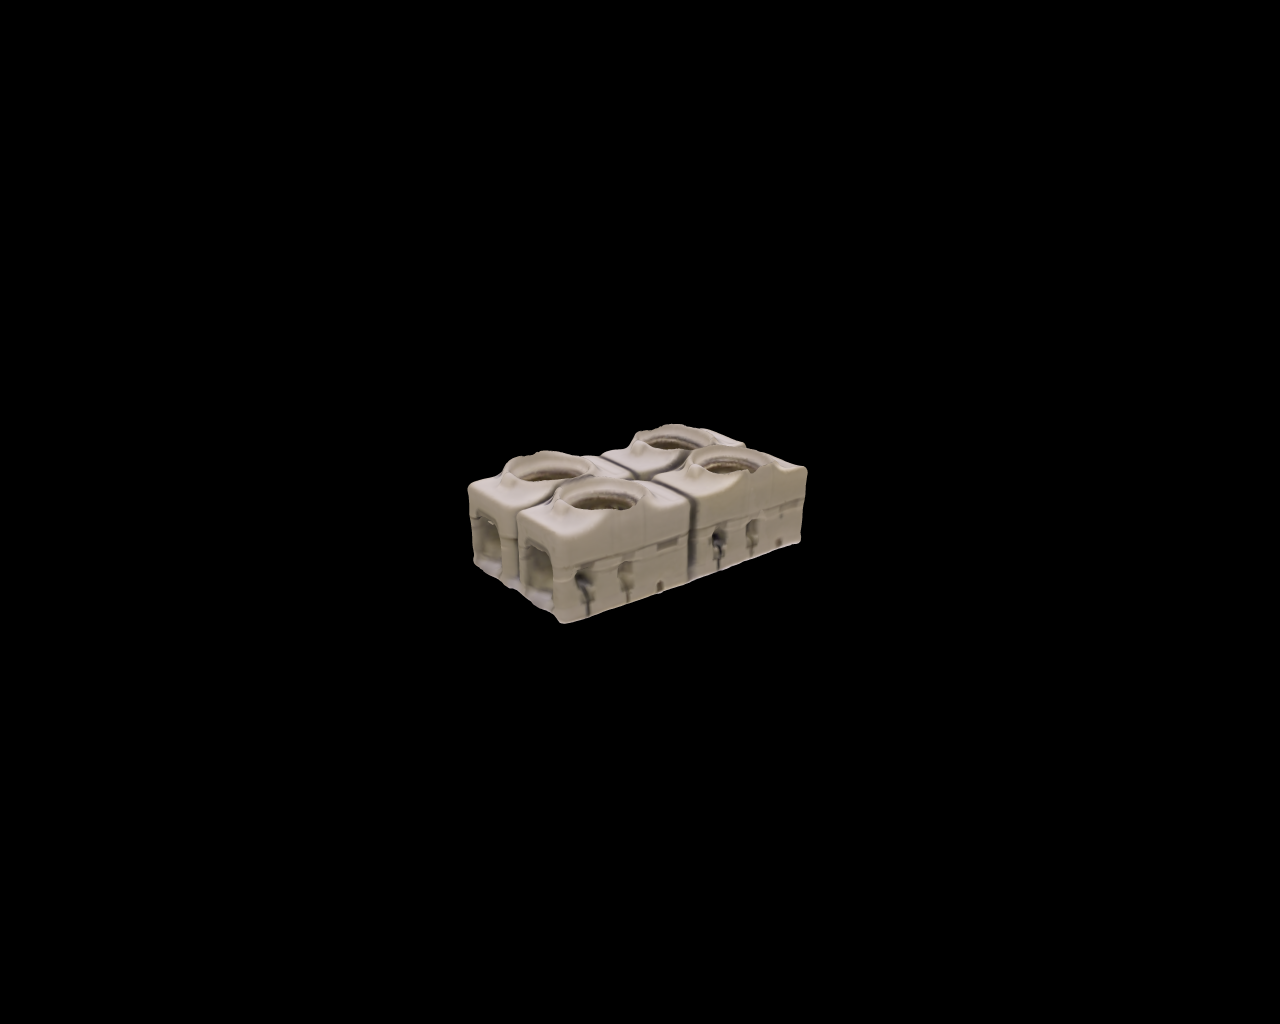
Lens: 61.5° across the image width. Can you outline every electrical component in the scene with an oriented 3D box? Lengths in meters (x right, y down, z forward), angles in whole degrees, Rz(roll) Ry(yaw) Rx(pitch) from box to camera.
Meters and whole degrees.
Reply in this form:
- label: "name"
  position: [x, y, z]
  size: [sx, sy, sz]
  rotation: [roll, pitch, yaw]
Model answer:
- label: "electrical component"
  position: [0.001, -0.003, 0.650]
  size: [0.186, 0.060, 0.105]
  rotation: [-16, 27, -34]
